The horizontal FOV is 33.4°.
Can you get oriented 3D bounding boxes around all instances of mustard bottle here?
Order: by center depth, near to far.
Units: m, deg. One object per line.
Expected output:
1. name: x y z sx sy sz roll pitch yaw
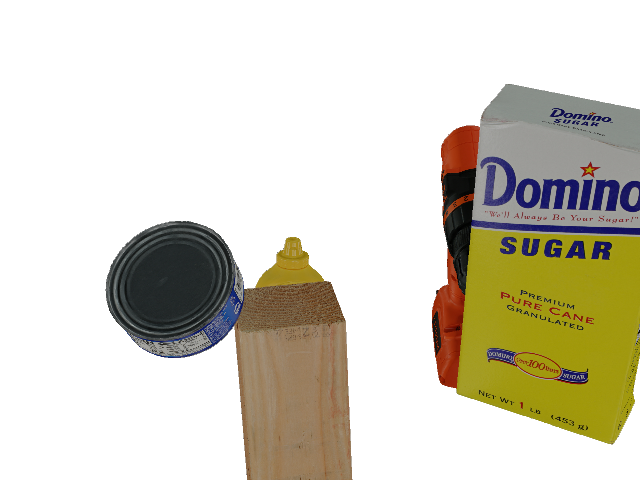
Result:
1. mustard bottle: -0.037 0.088 1.367 0.096 0.192 0.058 -1 20 -8

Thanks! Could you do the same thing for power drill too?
1. power drill: 0.121 0.029 0.842 0.057 0.188 0.184 1 41 3

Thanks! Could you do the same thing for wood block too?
1. wood block: -0.024 0.150 0.936 0.090 0.206 0.091 -5 21 -7

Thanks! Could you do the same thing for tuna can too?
1. tuna can: -0.093 0.032 0.693 0.086 0.086 0.033 0 -30 13

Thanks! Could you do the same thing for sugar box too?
1. sugar box: 0.123 0.015 0.547 0.093 0.176 0.048 15 38 23
